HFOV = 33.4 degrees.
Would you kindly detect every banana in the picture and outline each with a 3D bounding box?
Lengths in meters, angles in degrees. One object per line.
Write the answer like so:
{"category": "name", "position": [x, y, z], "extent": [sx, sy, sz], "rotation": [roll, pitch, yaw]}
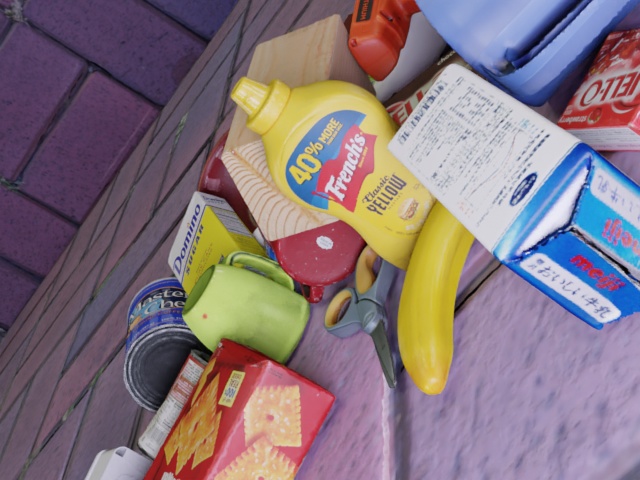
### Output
{"category": "banana", "position": [0.086, 0.018, 0.718], "extent": [0.070, 0.037, 0.197], "rotation": [-31, 31, 58]}

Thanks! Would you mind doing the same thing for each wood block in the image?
{"category": "wood block", "position": [-0.012, -0.101, 0.915], "extent": [0.090, 0.091, 0.206], "rotation": [-18, 31, 17]}

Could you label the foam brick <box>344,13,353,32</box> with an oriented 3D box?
{"category": "foam brick", "position": [0.055, -0.199, 1.136], "extent": [0.051, 0.078, 0.053], "rotation": [-58, 18, -4]}

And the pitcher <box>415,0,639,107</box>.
{"category": "pitcher", "position": [0.184, -0.208, 0.702], "extent": [0.243, 0.149, 0.144], "rotation": [-45, -21, 28]}

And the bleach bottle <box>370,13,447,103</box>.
{"category": "bleach bottle", "position": [0.067, -0.164, 1.063], "extent": [0.251, 0.068, 0.103], "rotation": [-62, 20, -7]}

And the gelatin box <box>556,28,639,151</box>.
{"category": "gelatin box", "position": [0.187, -0.091, 0.634], "extent": [0.073, 0.030, 0.089], "rotation": [-59, 16, -4]}

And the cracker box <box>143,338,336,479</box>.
{"category": "cracker box", "position": [-0.087, 0.190, 0.847], "extent": [0.213, 0.072, 0.164], "rotation": [-61, 16, -7]}

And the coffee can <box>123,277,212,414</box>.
{"category": "coffee can", "position": [-0.156, 0.110, 1.137], "extent": [0.103, 0.102, 0.140], "rotation": [-55, 17, 10]}

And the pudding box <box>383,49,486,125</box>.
{"category": "pudding box", "position": [0.094, -0.096, 0.843], "extent": [0.114, 0.039, 0.090], "rotation": [-35, 37, 25]}

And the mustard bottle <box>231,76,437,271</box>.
{"category": "mustard bottle", "position": [0.019, -0.061, 0.778], "extent": [0.096, 0.191, 0.058], "rotation": [-51, 18, 22]}

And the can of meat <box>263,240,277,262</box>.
{"category": "can of meat", "position": [-0.031, -0.038, 1.046], "extent": [0.084, 0.057, 0.102], "rotation": [96, 169, -45]}

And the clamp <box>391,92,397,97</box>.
{"category": "clamp", "position": [0.081, -0.080, 0.914], "extent": [0.120, 0.039, 0.171], "rotation": [-34, 32, 54]}

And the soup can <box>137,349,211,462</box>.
{"category": "soup can", "position": [-0.116, 0.162, 0.989], "extent": [0.102, 0.068, 0.068], "rotation": [-59, 16, -2]}

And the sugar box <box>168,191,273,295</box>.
{"category": "sugar box", "position": [-0.107, 0.024, 1.125], "extent": [0.176, 0.048, 0.093], "rotation": [44, 115, 55]}

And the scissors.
{"category": "scissors", "position": [0.031, 0.072, 0.819], "extent": [0.096, 0.016, 0.201], "rotation": [-50, 18, 30]}

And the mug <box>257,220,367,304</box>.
{"category": "mug", "position": [-0.006, 0.001, 0.951], "extent": [0.081, 0.093, 0.117], "rotation": [-116, 29, -66]}

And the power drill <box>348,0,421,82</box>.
{"category": "power drill", "position": [0.116, -0.208, 0.928], "extent": [0.188, 0.057, 0.184], "rotation": [-20, 39, 31]}

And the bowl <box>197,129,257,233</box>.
{"category": "bowl", "position": [-0.070, -0.060, 1.223], "extent": [0.162, 0.055, 0.162], "rotation": [-19, 61, 39]}
